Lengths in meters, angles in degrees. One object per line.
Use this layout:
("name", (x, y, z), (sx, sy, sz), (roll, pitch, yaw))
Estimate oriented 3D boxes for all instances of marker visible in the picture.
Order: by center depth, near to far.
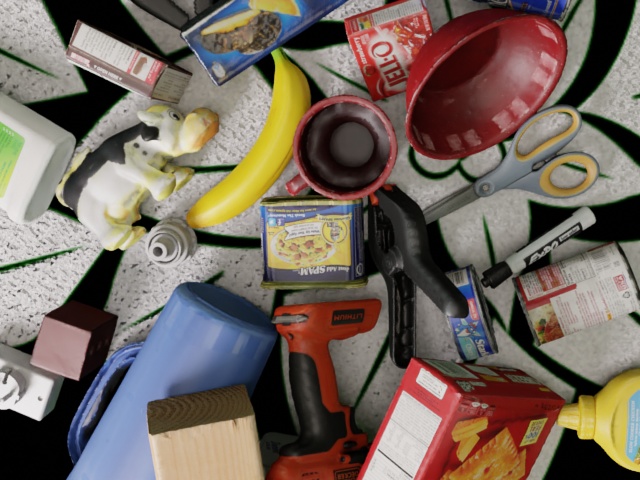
("marker", (0.199, 0.008, 0.982), (0.121, 0.020, 0.020), (-32, 94, -5))

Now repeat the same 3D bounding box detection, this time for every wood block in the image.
("wood block", (-0.090, 0.243, 0.933), (0.090, 0.090, 0.206), (-9, 101, -8))

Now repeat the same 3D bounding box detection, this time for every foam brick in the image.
("foam brick", (-0.239, 0.097, 1.045), (0.051, 0.078, 0.053), (20, 101, 6))

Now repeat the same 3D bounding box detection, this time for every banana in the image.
("banana", (-0.058, -0.086, 1.014), (0.070, 0.037, 0.198), (33, 101, 28))

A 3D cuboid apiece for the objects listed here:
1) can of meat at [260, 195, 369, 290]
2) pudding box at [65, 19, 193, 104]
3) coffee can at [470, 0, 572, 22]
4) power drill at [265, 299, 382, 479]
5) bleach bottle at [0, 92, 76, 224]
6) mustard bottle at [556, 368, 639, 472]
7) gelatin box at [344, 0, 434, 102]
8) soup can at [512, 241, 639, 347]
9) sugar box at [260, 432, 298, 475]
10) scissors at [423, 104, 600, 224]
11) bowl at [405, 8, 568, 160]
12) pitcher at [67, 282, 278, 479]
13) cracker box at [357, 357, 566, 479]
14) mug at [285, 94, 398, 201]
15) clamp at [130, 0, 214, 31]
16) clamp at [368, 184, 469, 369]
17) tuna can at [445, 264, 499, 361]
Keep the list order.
("can of meat", (-0.007, 0.001, 1.008), (0.102, 0.057, 0.084), (-1, 98, 8))
("pudding box", (-0.173, -0.161, 0.975), (0.090, 0.113, 0.039), (26, 98, 2))
("coffee can", (0.153, -0.254, 0.920), (0.140, 0.102, 0.103), (14, 101, 5))
("power drill", (0.025, 0.150, 0.997), (0.058, 0.184, 0.187), (-10, 82, 46))
("bleach bottle", (-0.368, -0.118, 1.037), (0.251, 0.068, 0.103), (29, 103, 5))
("mustard bottle", (0.317, 0.168, 0.990), (0.192, 0.058, 0.096), (2, 100, 7))
("gelatin box", (0.069, -0.170, 0.958), (0.073, 0.030, 0.089), (-16, 142, 9))
("soup can", (0.235, 0.049, 0.977), (0.102, 0.068, 0.068), (-22, 96, 10))
("sugar box", (-0.057, 0.285, 1.043), (0.048, 0.093, 0.176), (9, 100, 5))
("scissors", (0.174, -0.042, 0.997), (0.096, 0.016, 0.202), (43, 110, -9))
("bowl", (0.134, -0.147, 0.936), (0.162, 0.162, 0.055), (-39, 57, 12))
("pitcher", (-0.146, 0.162, 1.026), (0.149, 0.145, 0.243), (25, 98, -10))
("cracker box", (0.115, 0.219, 0.973), (0.072, 0.163, 0.214), (33, 105, 44))
("mug", (0.018, -0.080, 0.978), (0.117, 0.081, 0.093), (-40, 92, 11))
("clamp", (-0.147, -0.288, 0.983), (0.164, 0.036, 0.210), (-33, 102, 0))
("clamp", (0.076, 0.030, 0.980), (0.039, 0.171, 0.120), (4, 140, -30))
("tuna can", (0.137, 0.068, 0.984), (0.034, 0.086, 0.086), (-17, 97, 11))
